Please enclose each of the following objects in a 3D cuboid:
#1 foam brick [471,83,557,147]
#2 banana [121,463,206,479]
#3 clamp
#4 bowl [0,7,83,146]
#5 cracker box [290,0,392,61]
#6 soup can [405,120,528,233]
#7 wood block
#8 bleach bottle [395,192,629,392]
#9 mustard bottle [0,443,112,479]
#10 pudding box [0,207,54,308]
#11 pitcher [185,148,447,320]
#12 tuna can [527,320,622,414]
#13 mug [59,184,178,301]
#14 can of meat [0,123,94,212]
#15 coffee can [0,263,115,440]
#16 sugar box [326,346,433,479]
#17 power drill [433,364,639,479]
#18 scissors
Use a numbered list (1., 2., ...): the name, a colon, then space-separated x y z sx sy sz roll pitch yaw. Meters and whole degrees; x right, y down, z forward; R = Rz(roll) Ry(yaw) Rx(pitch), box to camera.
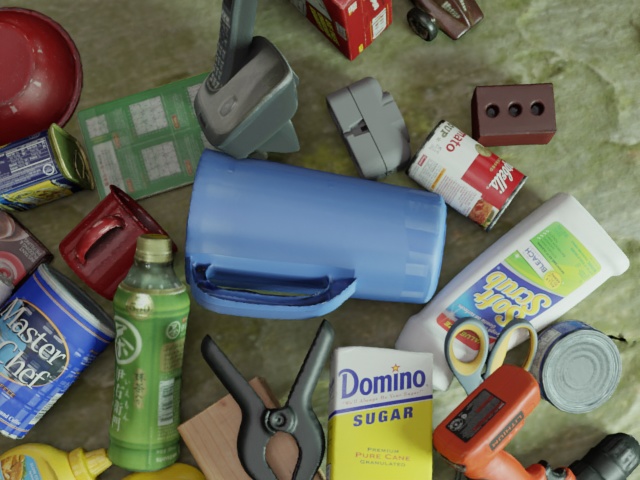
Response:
1. foam brick: 0.192 -0.124 1.067 0.078 0.051 0.053 -3 81 3
2. banana: -0.185 0.265 1.015 0.197 0.037 0.070 -28 66 -22
3. clamp: -0.048 0.155 0.954 0.120 0.039 0.171 0 80 3
4. bowl: -0.331 -0.173 1.104 0.162 0.055 0.162 0 82 3
5. cracker box: -0.023 -0.293 1.048 0.072 0.164 0.214 -44 82 -1
6. soup can: 0.143 -0.063 1.052 0.102 0.068 0.068 36 85 7
7. wood block: -0.039 0.241 1.008 0.090 0.091 0.206 -33 81 -2
8. bleach bottle: 0.171 0.069 1.035 0.251 0.068 0.102 -41 89 1
9. mustard bottle: -0.291 0.252 1.037 0.191 0.058 0.096 -27 77 0
10. pudding box: -0.343 0.010 1.085 0.113 0.039 0.090 43 86 8
11. pitcher: -0.007 0.001 1.020 0.243 0.145 0.149 8 92 1
12. tuna can: 0.243 0.121 1.019 0.086 0.034 0.086 -3 101 -14
13. mug: -0.203 0.005 1.042 0.081 0.117 0.093 -44 81 1
14. can of meat: -0.283 -0.068 1.063 0.084 0.102 0.057 -20 82 2
15. coffee can: -0.279 0.107 1.035 0.103 0.103 0.140 42 86 8
16. sugar box: 0.053 0.186 0.959 0.093 0.048 0.176 4 74 -6
17. power drill: 0.199 0.202 0.972 0.184 0.057 0.187 -42 118 -12
18. scissors: 0.136 0.158 1.013 0.096 0.016 0.202 26 100 -11
